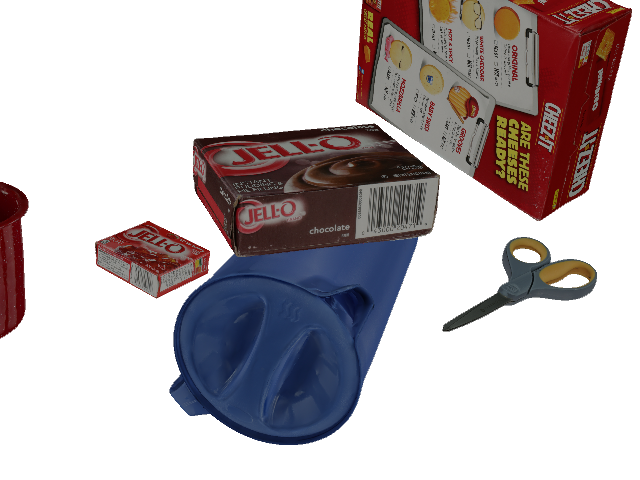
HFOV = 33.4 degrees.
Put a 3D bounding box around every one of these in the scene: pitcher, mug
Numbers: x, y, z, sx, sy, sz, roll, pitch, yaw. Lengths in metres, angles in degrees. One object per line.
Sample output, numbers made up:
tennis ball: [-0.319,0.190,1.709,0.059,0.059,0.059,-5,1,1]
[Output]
pitcher: [-0.011,0.037,0.807,0.149,0.145,0.242,12,28,14]
mug: [-0.237,0.018,0.660,0.117,0.081,0.093,-17,32,-37]

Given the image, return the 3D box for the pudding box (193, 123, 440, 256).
pudding box: [-0.005,-0.030,0.577,0.113,0.039,0.090,-5,26,-19]

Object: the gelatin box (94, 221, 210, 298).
gelatin box: [-0.166,0.016,1.051,0.089,0.030,0.073,25,32,30]

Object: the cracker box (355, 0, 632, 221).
cracker box: [0.124,-0.141,0.835,0.072,0.164,0.214,-28,49,-31]

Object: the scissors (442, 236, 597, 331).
scissors: [0.161,0.035,0.951,0.201,0.016,0.096,-9,37,-32]
